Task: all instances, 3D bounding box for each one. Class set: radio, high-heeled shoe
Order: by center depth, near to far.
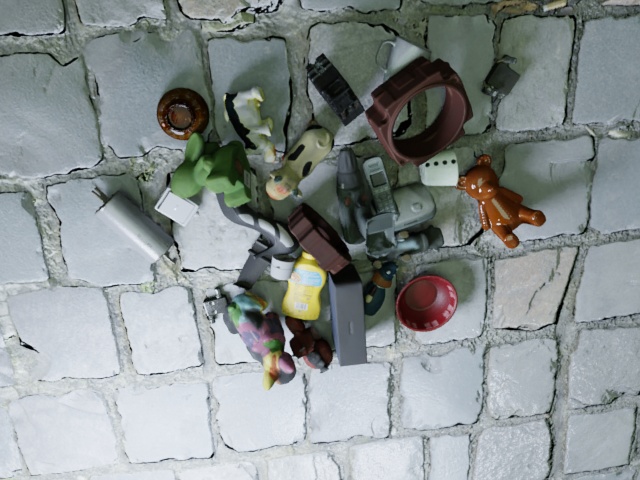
[{"bbox_3d":[-0.139,-0.069,1.248,0.145,0.086,0.248,-31,98,-26],"label":"high-heeled shoe"},{"bbox_3d":[0.066,0.182,1.325,0.073,0.131,0.229,-6,111,-5],"label":"radio"}]

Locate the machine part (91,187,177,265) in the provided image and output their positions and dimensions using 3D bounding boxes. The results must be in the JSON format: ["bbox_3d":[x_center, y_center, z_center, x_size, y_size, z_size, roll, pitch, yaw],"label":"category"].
[{"bbox_3d":[-0.417,-0.028,1.215,0.079,0.079,0.243,-40,109,9],"label":"machine part"}]

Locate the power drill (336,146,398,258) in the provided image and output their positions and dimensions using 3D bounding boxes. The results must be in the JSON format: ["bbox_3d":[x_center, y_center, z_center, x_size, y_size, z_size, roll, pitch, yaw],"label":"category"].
[{"bbox_3d":[0.092,-0.071,1.193,0.086,0.207,0.231,-17,124,-20],"label":"power drill"}]

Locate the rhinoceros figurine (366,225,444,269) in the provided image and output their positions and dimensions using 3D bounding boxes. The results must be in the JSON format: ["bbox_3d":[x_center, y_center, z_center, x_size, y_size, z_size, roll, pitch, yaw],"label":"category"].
[{"bbox_3d":[0.203,0.017,1.293,0.190,0.112,0.073,-16,84,13],"label":"rhinoceros figurine"}]

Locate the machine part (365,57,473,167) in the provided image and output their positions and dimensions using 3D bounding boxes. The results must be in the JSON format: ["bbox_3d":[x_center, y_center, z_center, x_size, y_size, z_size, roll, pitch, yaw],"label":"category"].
[{"bbox_3d":[0.216,-0.269,1.156,0.201,0.087,0.201,-35,138,7],"label":"machine part"}]

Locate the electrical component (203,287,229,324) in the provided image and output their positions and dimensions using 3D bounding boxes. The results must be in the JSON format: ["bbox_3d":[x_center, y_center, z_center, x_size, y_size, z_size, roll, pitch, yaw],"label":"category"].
[{"bbox_3d":[-0.260,0.163,1.337,0.063,0.021,0.093,-12,112,-2],"label":"electrical component"}]

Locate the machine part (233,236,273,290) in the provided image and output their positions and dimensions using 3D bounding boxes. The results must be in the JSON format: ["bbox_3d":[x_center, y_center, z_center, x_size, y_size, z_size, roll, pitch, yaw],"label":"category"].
[{"bbox_3d":[-0.156,0.063,1.304,0.084,0.039,0.139,32,103,-22],"label":"machine part"}]

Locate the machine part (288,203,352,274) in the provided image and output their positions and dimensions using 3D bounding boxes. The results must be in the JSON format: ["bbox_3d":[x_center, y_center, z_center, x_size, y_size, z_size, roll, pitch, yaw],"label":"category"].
[{"bbox_3d":[-0.003,-0.004,1.229,0.056,0.179,0.179,-41,110,12],"label":"machine part"}]

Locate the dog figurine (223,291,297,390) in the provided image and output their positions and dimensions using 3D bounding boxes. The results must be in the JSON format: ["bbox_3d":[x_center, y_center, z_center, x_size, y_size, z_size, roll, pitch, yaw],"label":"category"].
[{"bbox_3d":[-0.134,0.244,1.270,0.108,0.219,0.191,-37,127,3],"label":"dog figurine"}]

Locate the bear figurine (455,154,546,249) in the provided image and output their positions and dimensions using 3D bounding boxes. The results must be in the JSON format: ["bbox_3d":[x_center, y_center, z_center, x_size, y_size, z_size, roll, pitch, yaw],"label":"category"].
[{"bbox_3d":[0.419,-0.095,1.267,0.120,0.132,0.195,-39,116,3],"label":"bear figurine"}]

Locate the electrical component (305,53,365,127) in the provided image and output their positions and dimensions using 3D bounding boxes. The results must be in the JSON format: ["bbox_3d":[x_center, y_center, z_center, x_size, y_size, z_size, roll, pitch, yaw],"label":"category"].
[{"bbox_3d":[0.035,-0.308,1.133,0.058,0.115,0.134,-35,154,8],"label":"electrical component"}]

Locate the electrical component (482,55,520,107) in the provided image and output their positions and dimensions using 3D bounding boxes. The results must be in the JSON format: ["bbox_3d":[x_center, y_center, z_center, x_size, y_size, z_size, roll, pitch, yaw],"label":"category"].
[{"bbox_3d":[0.406,-0.361,1.205,0.078,0.045,0.102,32,104,-16],"label":"electrical component"}]

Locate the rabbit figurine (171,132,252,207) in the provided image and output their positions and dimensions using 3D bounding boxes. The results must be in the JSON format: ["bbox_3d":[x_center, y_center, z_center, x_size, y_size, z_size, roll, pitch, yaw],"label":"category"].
[{"bbox_3d":[-0.246,-0.149,1.145,0.170,0.121,0.159,-10,76,18],"label":"rabbit figurine"}]

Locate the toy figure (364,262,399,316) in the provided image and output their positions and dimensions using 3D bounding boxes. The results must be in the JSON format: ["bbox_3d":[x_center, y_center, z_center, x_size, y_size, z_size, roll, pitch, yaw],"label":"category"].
[{"bbox_3d":[0.147,0.117,1.347,0.058,0.064,0.154,24,107,0],"label":"toy figure"}]

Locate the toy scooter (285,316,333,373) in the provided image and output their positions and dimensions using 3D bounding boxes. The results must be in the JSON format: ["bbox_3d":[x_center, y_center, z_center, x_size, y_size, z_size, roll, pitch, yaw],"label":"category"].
[{"bbox_3d":[-0.025,0.271,1.346,0.075,0.135,0.183,-35,112,5],"label":"toy scooter"}]

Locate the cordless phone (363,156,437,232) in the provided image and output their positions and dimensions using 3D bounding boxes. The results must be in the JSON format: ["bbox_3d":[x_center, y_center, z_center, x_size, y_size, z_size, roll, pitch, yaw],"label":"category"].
[{"bbox_3d":[0.180,-0.119,1.253,0.147,0.089,0.184,-19,107,1],"label":"cordless phone"}]

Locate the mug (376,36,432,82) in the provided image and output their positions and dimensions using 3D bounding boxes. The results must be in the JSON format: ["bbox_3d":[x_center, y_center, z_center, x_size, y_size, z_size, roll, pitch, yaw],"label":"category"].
[{"bbox_3d":[0.170,-0.374,1.153,0.109,0.081,0.107,12,117,-21],"label":"mug"}]

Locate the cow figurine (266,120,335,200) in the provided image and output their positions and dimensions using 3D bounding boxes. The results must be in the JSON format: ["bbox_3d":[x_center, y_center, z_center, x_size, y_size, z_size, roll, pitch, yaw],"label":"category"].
[{"bbox_3d":[-0.044,-0.166,1.182,0.085,0.127,0.195,39,99,-16],"label":"cow figurine"}]

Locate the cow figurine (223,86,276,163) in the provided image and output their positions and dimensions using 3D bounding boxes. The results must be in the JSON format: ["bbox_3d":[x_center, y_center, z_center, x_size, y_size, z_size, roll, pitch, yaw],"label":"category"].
[{"bbox_3d":[-0.152,-0.243,1.171,0.098,0.068,0.167,-12,108,4],"label":"cow figurine"}]
